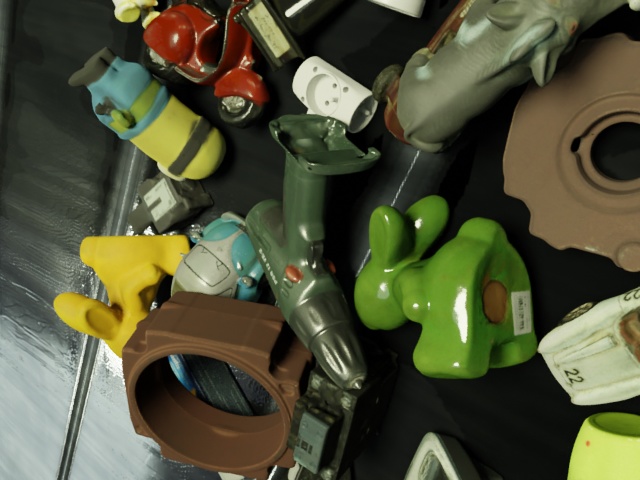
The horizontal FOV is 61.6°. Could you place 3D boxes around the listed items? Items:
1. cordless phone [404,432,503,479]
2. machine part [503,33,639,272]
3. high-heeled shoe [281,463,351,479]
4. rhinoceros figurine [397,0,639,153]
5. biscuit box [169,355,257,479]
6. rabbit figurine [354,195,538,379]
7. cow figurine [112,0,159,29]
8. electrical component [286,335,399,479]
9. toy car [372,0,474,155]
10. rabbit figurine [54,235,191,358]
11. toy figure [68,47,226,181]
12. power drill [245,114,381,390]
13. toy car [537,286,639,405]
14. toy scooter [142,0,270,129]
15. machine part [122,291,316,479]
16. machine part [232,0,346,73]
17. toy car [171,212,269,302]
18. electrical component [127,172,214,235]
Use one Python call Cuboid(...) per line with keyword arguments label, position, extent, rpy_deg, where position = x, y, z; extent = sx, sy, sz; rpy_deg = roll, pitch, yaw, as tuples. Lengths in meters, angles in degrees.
Cuboid(label="cordless phone", position=(0.094, 0.288, 0.507), extent=(0.089, 0.184, 0.146), rpy_deg=(26, 116, 23))
Cuboid(label="machine part", position=(0.226, -0.066, 0.400), extent=(0.180, 0.056, 0.179), rpy_deg=(9, 106, 34))
Cuboid(label="high-heeled shoe", position=(-0.035, 0.319, 0.698), extent=(0.145, 0.086, 0.248), rpy_deg=(23, 99, 62))
Cuboid(label="rhinoceros figurine", position=(0.127, -0.137, 0.366), extent=(0.073, 0.112, 0.190), rpy_deg=(49, 129, -7))
Cuboid(label="biscuit box", position=(-0.143, 0.224, 0.734), extent=(0.059, 0.063, 0.202), rpy_deg=(-37, 79, 36))
Cuboid(label="rabbit figurine", position=(0.088, 0.042, 0.494), extent=(0.170, 0.121, 0.159), rpy_deg=(-5, 96, 51))
Cuboid(label="cow figurine", position=(-0.188, -0.333, 0.620), extent=(0.167, 0.068, 0.098), rpy_deg=(-32, 78, 36))
Cuboid(label="electrical component", position=(0.023, 0.178, 0.560), extent=(0.058, 0.134, 0.114), rpy_deg=(22, 115, 28))
Cuboid(label="toy car", position=(0.123, -0.164, 0.451), extent=(0.089, 0.053, 0.202), rpy_deg=(51, 126, 17))
Cuboid(label="rabbit figurine", position=(-0.245, 0.079, 0.696), extent=(0.122, 0.162, 0.173), rpy_deg=(3, 97, 40))
Cuboid(label="toy figure", position=(-0.189, -0.136, 0.614), extent=(0.089, 0.082, 0.180), rpy_deg=(14, 155, 51))
Cuboid(label="power drill", position=(-0.001, -0.002, 0.515), extent=(0.232, 0.086, 0.207), rpy_deg=(53, 149, 43))
Cuboid(label="toy car", position=(0.266, 0.063, 0.405), extent=(0.202, 0.056, 0.073), rpy_deg=(-38, 79, 36))
Cuboid(label="toy scooter", position=(-0.116, -0.220, 0.592), extent=(0.184, 0.075, 0.135), rpy_deg=(36, 120, 19))
Cuboid(label="machine part", position=(-0.111, 0.167, 0.603), extent=(0.201, 0.087, 0.201), rpy_deg=(9, 119, 9))
Cuboid(label="machine part", position=(-0.013, -0.230, 0.518), extent=(0.139, 0.039, 0.084), rpy_deg=(-33, 101, 24))
Cuboid(label="toy car", position=(-0.131, 0.051, 0.656), extent=(0.109, 0.103, 0.161), rpy_deg=(40, 120, 21))
Cuboid(label="electrical component", position=(-0.204, -0.047, 0.715), extent=(0.119, 0.048, 0.075), rpy_deg=(-37, 80, 36))
